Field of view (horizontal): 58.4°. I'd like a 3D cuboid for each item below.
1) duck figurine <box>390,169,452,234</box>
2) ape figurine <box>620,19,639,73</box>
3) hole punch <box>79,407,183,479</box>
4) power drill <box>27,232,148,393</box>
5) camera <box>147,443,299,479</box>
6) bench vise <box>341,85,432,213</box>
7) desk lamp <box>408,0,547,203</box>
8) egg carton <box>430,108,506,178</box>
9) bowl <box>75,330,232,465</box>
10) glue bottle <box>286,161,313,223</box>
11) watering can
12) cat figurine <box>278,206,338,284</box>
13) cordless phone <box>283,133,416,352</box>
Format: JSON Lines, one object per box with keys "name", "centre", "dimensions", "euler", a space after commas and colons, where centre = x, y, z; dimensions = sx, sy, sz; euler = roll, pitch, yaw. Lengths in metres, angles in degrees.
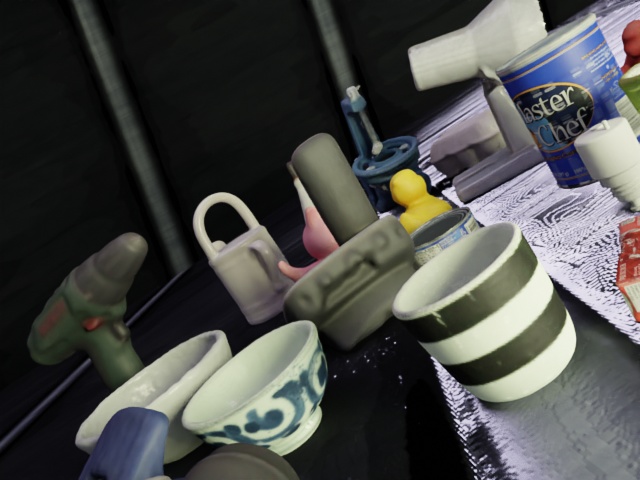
{"name": "duck figurine", "centre": [0.122, -0.050, 0.752], "dimensions": [0.077, 0.086, 0.105], "euler": [-26, 11, 35]}
{"name": "ape figurine", "centre": [0.406, -0.230, 0.716], "dimensions": [0.076, 0.092, 0.077], "euler": [-37, 10, -23]}
{"name": "hole punch", "centre": [-0.139, 0.181, 0.402], "dimensions": [0.108, 0.091, 0.101], "euler": [-22, 14, 48]}
{"name": "power drill", "centre": [-0.240, 0.122, 0.690], "dimensions": [0.229, 0.208, 0.076], "euler": [-29, 10, 23]}
{"name": "camera", "centre": [-0.045, 0.143, 0.252], "dimensions": [0.143, 0.101, 0.137], "euler": [-29, 10, 22]}
{"name": "bench vise", "centre": [0.082, -0.150, 0.993], "dimensions": [0.122, 0.220, 0.207], "euler": [-38, 11, -29]}
{"name": "desk lamp", "centre": [0.224, -0.193, 0.757], "dimensions": [0.203, 0.213, 0.118], "euler": [-30, 10, 16]}
{"name": "egg carton", "centre": [0.258, -0.165, 0.952], "dimensions": [0.107, 0.069, 0.150], "euler": [-40, 12, -38]}
{"name": "bowl", "centre": [-0.144, 0.165, 0.558], "dimensions": [0.167, 0.075, 0.167], "euler": [-32, 9, 6]}
{"name": "glue bottle", "centre": [0.000, -0.047, 0.881], "dimensions": [0.078, 0.173, 0.037], "euler": [-35, 10, -15]}
{"name": "watering can", "centre": [-0.120, 0.022, 0.854], "dimensions": [0.172, 0.194, 0.101], "euler": [-25, 12, 39]}
{"name": "cat figurine", "centre": [0.002, 0.018, 0.703], "dimensions": [0.128, 0.118, 0.067], "euler": [-39, 11, -32]}
{"name": "cordless phone", "centre": [0.005, 0.002, 0.560], "dimensions": [0.148, 0.185, 0.094], "euler": [-37, 10, -22]}
